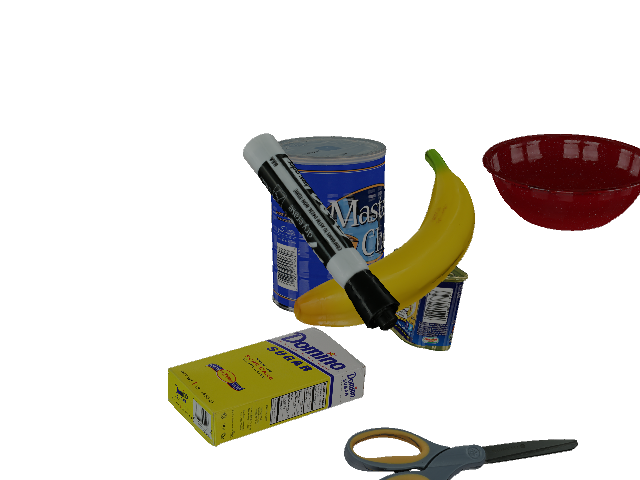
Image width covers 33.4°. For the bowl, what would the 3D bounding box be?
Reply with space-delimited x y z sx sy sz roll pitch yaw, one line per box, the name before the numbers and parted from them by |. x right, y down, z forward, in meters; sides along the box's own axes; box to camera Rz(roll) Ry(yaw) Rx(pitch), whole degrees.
bowl | 0.235 -0.052 1.019 0.162 0.055 0.162 -2 24 1

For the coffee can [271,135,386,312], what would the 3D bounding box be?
coffee can | 0.007 -0.015 0.948 0.103 0.140 0.103 -1 15 0

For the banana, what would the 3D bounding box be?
banana | 0.059 0.009 0.751 0.070 0.037 0.197 27 48 19

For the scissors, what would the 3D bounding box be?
scissors | 0.119 0.193 0.878 0.201 0.016 0.096 6 43 -2

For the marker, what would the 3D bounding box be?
marker | 0.000 -0.005 0.520 0.020 0.121 0.020 -29 -27 -16

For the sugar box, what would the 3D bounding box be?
sugar box | -0.052 0.140 1.057 0.175 0.048 0.093 -16 32 -32

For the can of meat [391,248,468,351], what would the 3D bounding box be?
can of meat | 0.110 0.063 1.148 0.057 0.084 0.102 5 14 -19
